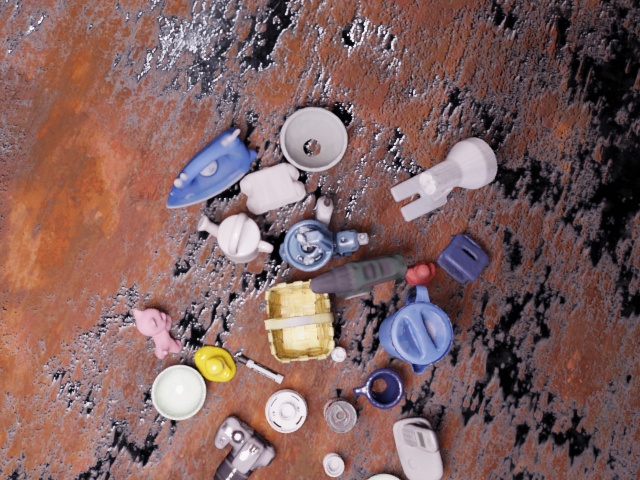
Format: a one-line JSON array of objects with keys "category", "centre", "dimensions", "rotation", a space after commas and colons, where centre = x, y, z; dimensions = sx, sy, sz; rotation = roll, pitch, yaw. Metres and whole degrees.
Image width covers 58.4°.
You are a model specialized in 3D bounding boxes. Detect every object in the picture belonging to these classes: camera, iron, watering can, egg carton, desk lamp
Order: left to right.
[{"category": "iron", "centre": [-0.277, -0.173, 1.378], "dimensions": [0.258, 0.141, 0.118], "rotation": [-41, 85, -9]}, {"category": "camera", "centre": [-0.190, 0.491, 1.293], "dimensions": [0.143, 0.100, 0.137], "rotation": [37, 80, 3]}, {"category": "watering can", "centre": [-0.195, -0.008, 1.329], "dimensions": [0.173, 0.194, 0.101], "rotation": [-2, 80, -4]}, {"category": "egg carton", "centre": [-0.117, -0.129, 1.419], "dimensions": [0.150, 0.069, 0.107], "rotation": [-20, 82, -7]}, {"category": "desk lamp", "centre": [0.297, -0.143, 1.378], "dimensions": [0.203, 0.213, 0.118], "rotation": [-27, 83, -8]}]

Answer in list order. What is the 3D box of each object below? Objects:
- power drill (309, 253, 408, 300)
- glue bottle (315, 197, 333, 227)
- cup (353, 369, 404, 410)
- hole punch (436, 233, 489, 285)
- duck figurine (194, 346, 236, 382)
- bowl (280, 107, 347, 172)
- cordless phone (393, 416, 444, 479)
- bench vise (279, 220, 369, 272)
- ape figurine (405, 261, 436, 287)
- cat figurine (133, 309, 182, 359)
[{"category": "power drill", "centre": [0.082, 0.090, 1.326], "dimensions": [0.229, 0.208, 0.075], "rotation": [-16, 82, -6]}, {"category": "glue bottle", "centre": [0.012, -0.073, 1.366], "dimensions": [0.037, 0.173, 0.078], "rotation": [5, 80, -3]}, {"category": "cup", "centre": [0.131, 0.348, 1.344], "dimensions": [0.118, 0.095, 0.092], "rotation": [-5, 81, -5]}, {"category": "hole punch", "centre": [0.355, 0.042, 1.414], "dimensions": [0.108, 0.091, 0.101], "rotation": [40, 80, 3]}, {"category": "duck figurine", "centre": [-0.246, 0.290, 1.331], "dimensions": [0.104, 0.086, 0.077], "rotation": [34, 80, 2]}, {"category": "bowl", "centre": [-0.017, -0.244, 1.443], "dimensions": [0.167, 0.074, 0.167], "rotation": [1, 80, -4]}, {"category": "cordless phone", "centre": [0.234, 0.477, 1.284], "dimensions": [0.094, 0.185, 0.147], "rotation": [-16, 82, -6]}, {"category": "bench vise", "centre": [0.007, -0.006, 1.331], "dimensions": [0.207, 0.219, 0.121], "rotation": [-25, 83, -8]}, {"category": "ape figurine", "centre": [0.247, 0.082, 1.398], "dimensions": [0.078, 0.092, 0.076], "rotation": [7, 80, -3]}, {"category": "cat figurine", "centre": [-0.376, 0.210, 1.318], "dimensions": [0.067, 0.117, 0.128], "rotation": [-25, 83, -8]}]
